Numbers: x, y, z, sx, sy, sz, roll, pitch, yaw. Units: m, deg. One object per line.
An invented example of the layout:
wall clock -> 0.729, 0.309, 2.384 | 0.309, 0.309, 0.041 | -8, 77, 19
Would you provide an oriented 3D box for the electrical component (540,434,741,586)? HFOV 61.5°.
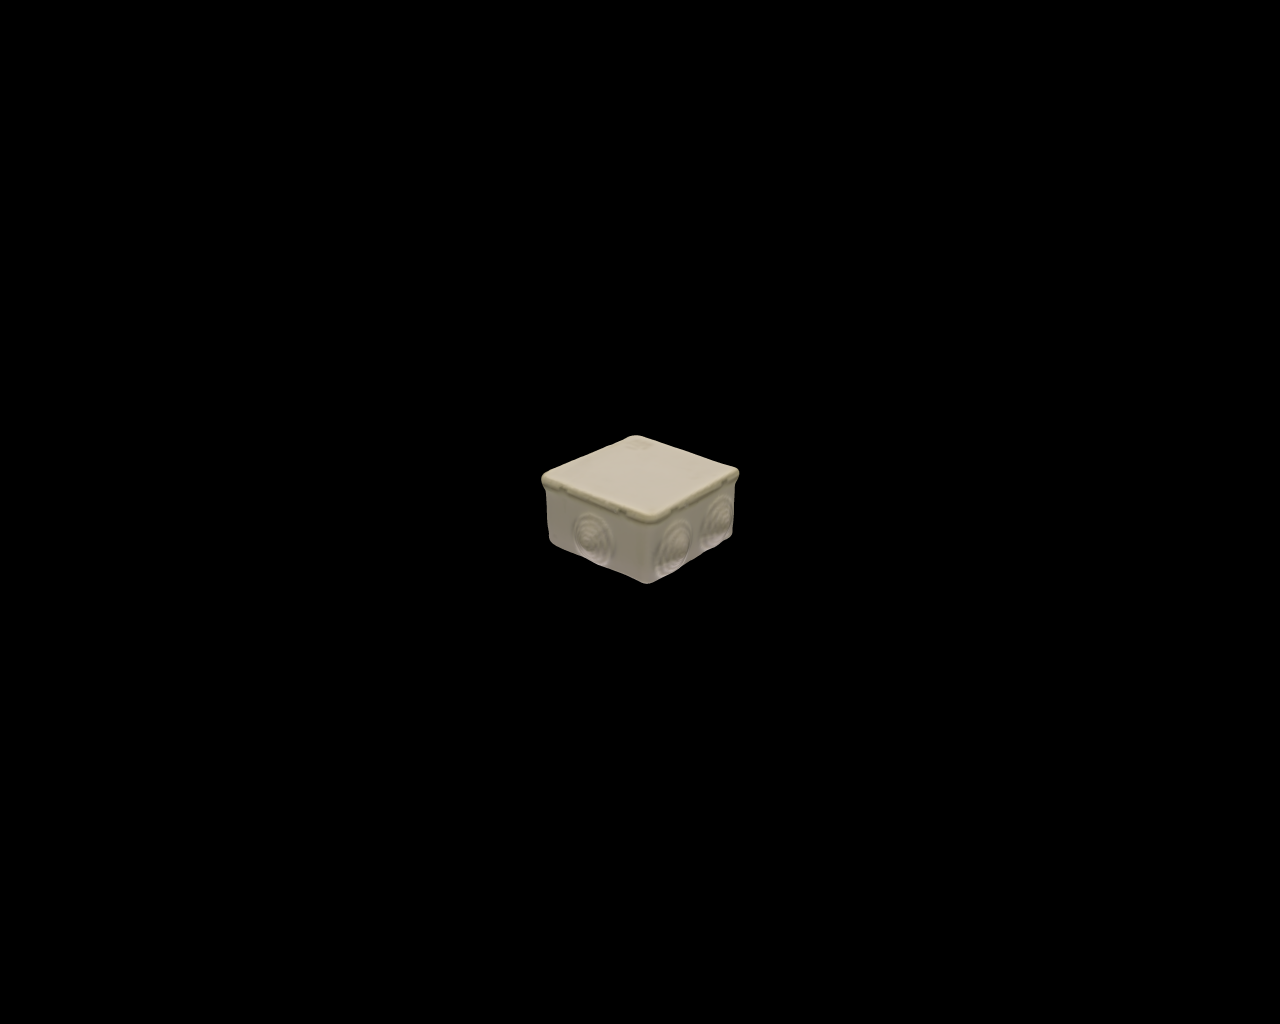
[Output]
electrical component -> 0.001, -0.003, 0.650 | 0.100, 0.048, 0.100 | 21, 33, 36
